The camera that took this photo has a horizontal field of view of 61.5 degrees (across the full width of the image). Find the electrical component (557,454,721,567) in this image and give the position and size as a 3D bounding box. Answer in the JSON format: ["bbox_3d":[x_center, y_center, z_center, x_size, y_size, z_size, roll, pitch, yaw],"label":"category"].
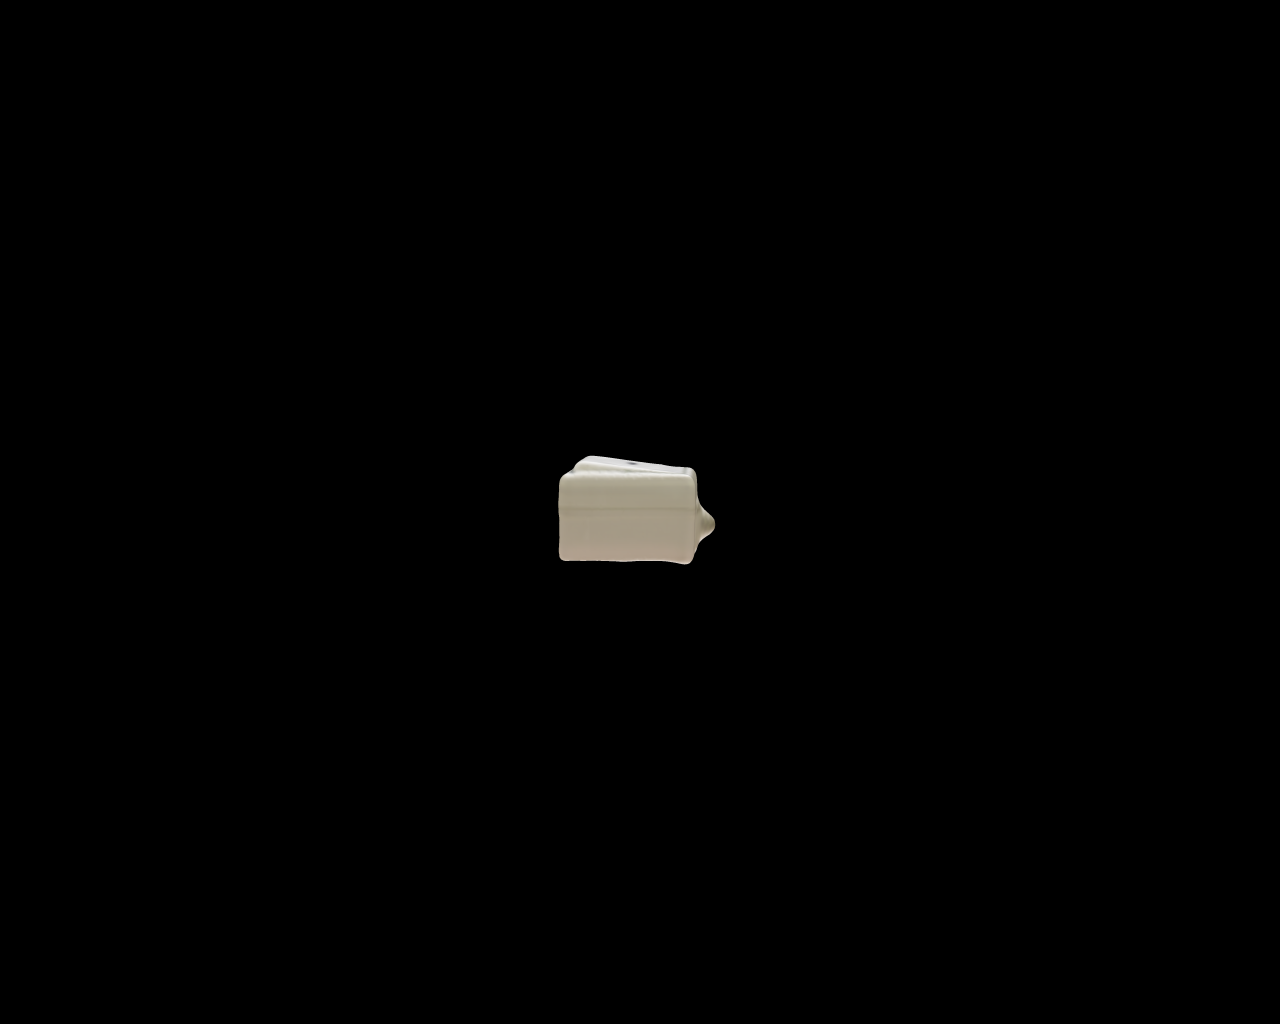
[{"bbox_3d":[0.001,-0.003,0.650,0.096,0.061,0.062,1,8,5],"label":"electrical component"}]
